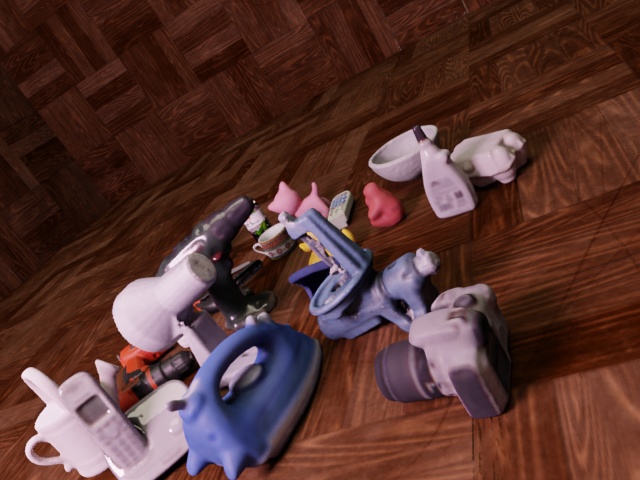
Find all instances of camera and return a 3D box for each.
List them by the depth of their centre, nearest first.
[{"bbox_3d":[0.131,0.120,0.638,0.136,0.101,0.143,-20,24,29],"label":"camera"}]

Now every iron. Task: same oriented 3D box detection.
[{"bbox_3d":[-0.093,0.180,0.762,0.118,0.142,0.259,-14,27,39],"label":"iron"}]

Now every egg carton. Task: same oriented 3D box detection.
[{"bbox_3d":[0.296,-0.143,1.039,0.149,0.069,0.107,-7,32,49],"label":"egg carton"}]

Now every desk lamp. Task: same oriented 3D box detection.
[{"bbox_3d":[-0.196,0.129,0.919,0.203,0.214,0.118,-23,23,23],"label":"desk lamp"}]

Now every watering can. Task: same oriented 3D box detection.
[{"bbox_3d":[-0.392,0.268,0.912,0.100,0.194,0.173,-19,25,31],"label":"watering can"}]

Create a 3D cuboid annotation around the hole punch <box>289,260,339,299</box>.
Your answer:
[{"bbox_3d":[0.013,0.057,0.958,0.108,0.091,0.101,-23,23,24],"label":"hole punch"}]

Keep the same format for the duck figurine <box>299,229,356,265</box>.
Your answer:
[{"bbox_3d":[0.010,0.004,1.090,0.104,0.086,0.077,-33,21,-3],"label":"duck figurine"}]

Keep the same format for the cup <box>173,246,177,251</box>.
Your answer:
[{"bbox_3d":[-0.312,0.042,1.447,0.117,0.095,0.092,-16,26,36],"label":"cup"}]

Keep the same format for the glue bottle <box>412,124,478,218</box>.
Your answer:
[{"bbox_3d":[0.201,-0.120,0.974,0.078,0.173,0.037,-17,26,35],"label":"glue bottle"}]

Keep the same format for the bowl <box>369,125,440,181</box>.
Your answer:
[{"bbox_3d":[0.195,-0.177,1.250,0.167,0.075,0.167,-28,21,12],"label":"bowl"}]

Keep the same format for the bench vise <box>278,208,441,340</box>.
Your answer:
[{"bbox_3d":[0.053,0.029,0.783,0.207,0.220,0.121,-26,22,16],"label":"bench vise"}]

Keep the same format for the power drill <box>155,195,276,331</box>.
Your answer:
[{"bbox_3d":[-0.173,0.055,1.062,0.229,0.209,0.075,-32,21,1],"label":"power drill"}]

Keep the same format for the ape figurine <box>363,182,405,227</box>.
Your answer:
[{"bbox_3d":[0.116,-0.071,1.101,0.078,0.092,0.076,-43,23,-26],"label":"ape figurine"}]

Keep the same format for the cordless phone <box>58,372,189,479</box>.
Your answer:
[{"bbox_3d":[-0.258,0.239,0.802,0.148,0.185,0.094,-40,22,-19],"label":"cordless phone"}]

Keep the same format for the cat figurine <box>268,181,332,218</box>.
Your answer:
[{"bbox_3d":[-0.050,-0.088,1.337,0.127,0.118,0.067,-25,22,17],"label":"cat figurine"}]
